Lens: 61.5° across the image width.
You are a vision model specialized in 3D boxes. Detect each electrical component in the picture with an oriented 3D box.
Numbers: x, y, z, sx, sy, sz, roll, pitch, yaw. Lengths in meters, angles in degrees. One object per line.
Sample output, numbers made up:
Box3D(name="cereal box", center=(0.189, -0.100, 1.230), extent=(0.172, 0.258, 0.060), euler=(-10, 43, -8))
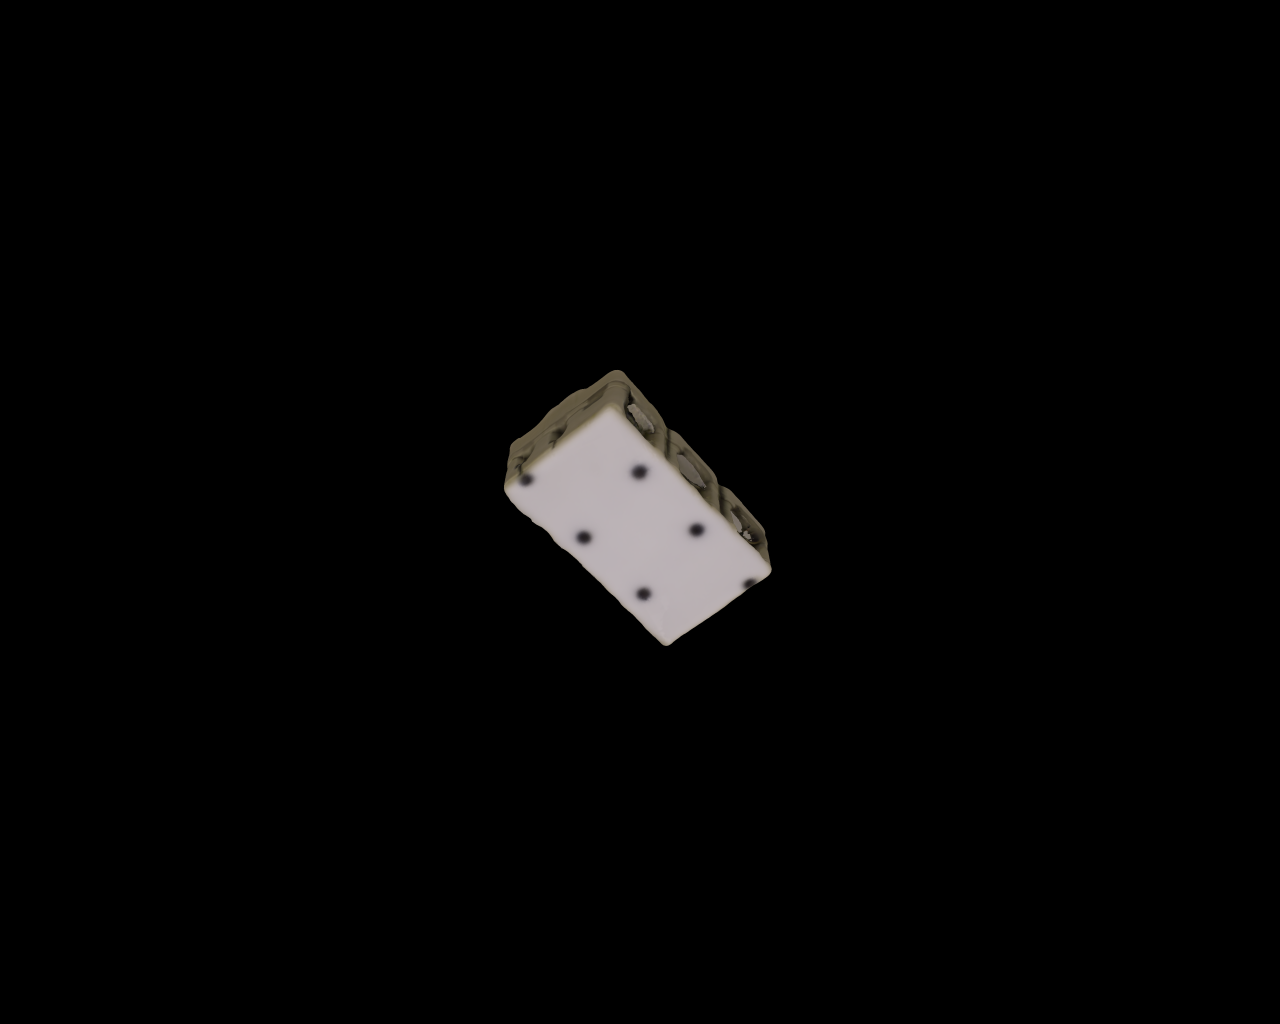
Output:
Box3D(name="electrical component", center=(0.001, -0.003, 0.650), extent=(0.089, 0.150, 0.062), euler=(-36, 24, 18))
